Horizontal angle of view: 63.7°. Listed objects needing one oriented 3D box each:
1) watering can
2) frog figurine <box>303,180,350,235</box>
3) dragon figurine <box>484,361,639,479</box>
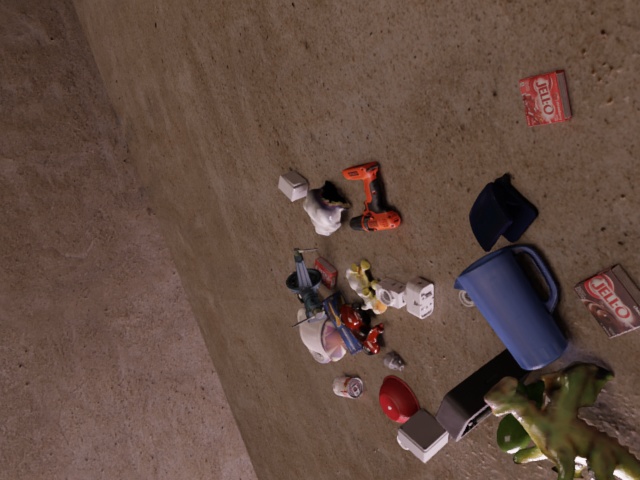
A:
[{"bbox_3d":[-0.012,0.284,1.795,0.105,0.344,0.225,-24,18,-33],"label":"watering can"},{"bbox_3d":[0.005,-0.078,1.544,0.138,0.156,0.125,37,38,10],"label":"frog figurine"},{"bbox_3d":[0.520,0.364,1.003,0.410,0.243,0.122,8,0,4],"label":"dragon figurine"}]
